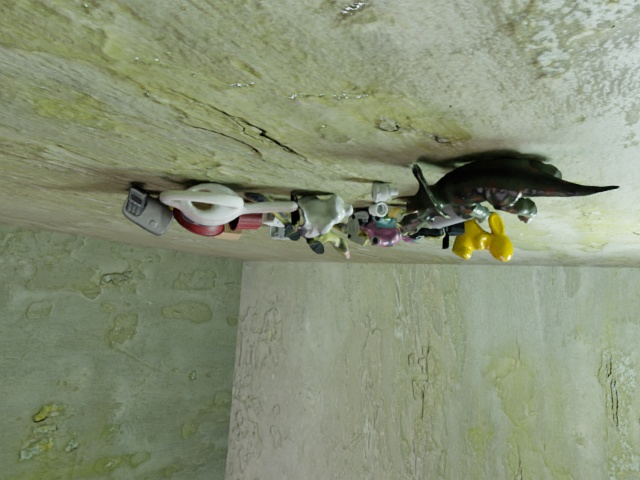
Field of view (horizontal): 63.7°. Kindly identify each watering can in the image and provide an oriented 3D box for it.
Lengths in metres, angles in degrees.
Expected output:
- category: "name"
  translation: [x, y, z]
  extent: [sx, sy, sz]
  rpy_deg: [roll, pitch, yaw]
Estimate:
- category: "watering can"
  translation: [-0.249, -0.090, 1.380]
  extent: [0.347, 0.105, 0.223]
  rpy_deg: [6, 174, -15]

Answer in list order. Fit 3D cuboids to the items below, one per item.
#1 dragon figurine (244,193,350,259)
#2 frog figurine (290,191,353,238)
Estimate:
- category: "dragon figurine"
  translation: [-0.063, -0.051, 1.593]
  extent: [0.408, 0.122, 0.243]
  rpy_deg: [31, 176, -15]
- category: "frog figurine"
  translation: [0.004, -0.071, 1.406]
  extent: [0.160, 0.120, 0.140]
  rpy_deg: [-3, -152, -21]
